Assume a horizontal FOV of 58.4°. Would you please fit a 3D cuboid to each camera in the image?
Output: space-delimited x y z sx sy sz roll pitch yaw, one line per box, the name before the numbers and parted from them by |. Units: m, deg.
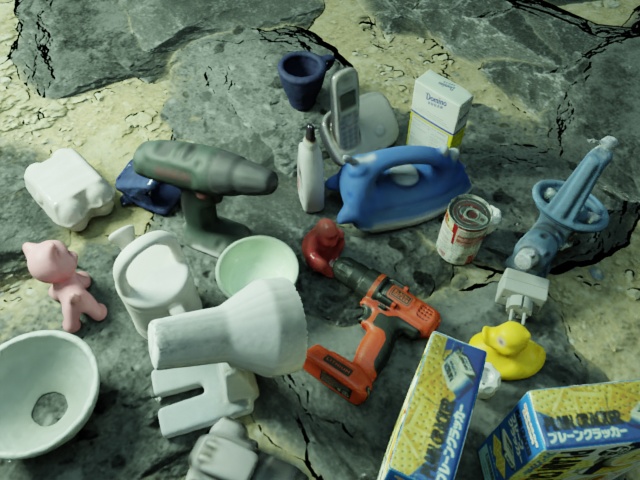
camera | -0.092 0.296 0.672 0.136 0.101 0.143 19 56 11

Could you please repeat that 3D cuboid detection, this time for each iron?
iron | 0.144 -0.107 0.939 0.258 0.141 0.118 -11 56 -10

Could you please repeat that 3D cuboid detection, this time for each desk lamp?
desk lamp | -0.119 0.145 0.708 0.203 0.214 0.117 -15 57 -12

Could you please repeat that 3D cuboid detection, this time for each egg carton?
egg carton | -0.415 -0.085 0.947 0.150 0.069 0.107 40 63 23

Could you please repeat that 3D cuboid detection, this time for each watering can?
watering can | -0.230 0.053 0.781 0.172 0.194 0.101 25 58 15

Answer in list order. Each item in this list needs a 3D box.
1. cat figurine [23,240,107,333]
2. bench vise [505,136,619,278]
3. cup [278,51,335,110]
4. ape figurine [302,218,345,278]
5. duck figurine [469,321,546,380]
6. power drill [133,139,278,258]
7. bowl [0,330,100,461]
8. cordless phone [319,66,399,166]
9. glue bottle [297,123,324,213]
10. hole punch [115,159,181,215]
cat figurine | -0.371 0.054 0.822 0.067 0.118 0.127 -30 61 -21
bench vise | 0.372 -0.037 0.850 0.121 0.220 0.207 20 57 12
cup | -0.023 -0.304 1.100 0.118 0.095 0.091 -29 60 -20
ape figurine | 0.008 0.003 0.887 0.078 0.092 0.076 -35 63 -23
duck figurine | 0.267 0.147 0.799 0.104 0.086 0.077 11 55 6
power drill | -0.162 -0.062 0.856 0.229 0.208 0.076 19 57 12
bowl | -0.361 0.206 0.742 0.167 0.075 0.167 1 55 -1
cordless phone | 0.072 -0.228 0.995 0.148 0.185 0.094 -33 62 -22
glue bottle | -0.016 -0.123 0.925 0.037 0.173 0.078 -12 56 -10
hole punch | -0.283 -0.110 0.957 0.101 0.091 0.109 19 56 11
